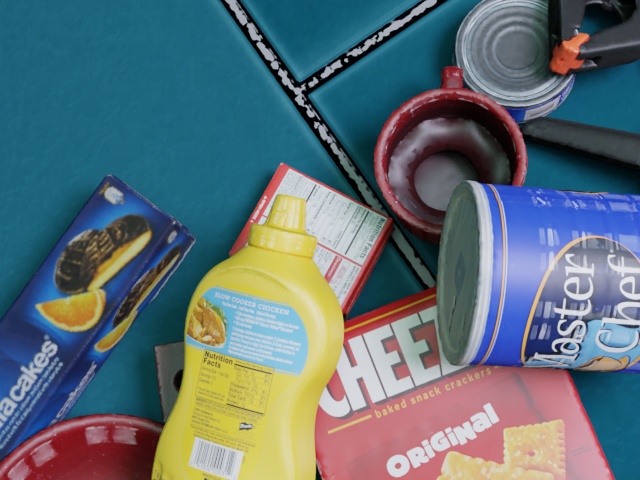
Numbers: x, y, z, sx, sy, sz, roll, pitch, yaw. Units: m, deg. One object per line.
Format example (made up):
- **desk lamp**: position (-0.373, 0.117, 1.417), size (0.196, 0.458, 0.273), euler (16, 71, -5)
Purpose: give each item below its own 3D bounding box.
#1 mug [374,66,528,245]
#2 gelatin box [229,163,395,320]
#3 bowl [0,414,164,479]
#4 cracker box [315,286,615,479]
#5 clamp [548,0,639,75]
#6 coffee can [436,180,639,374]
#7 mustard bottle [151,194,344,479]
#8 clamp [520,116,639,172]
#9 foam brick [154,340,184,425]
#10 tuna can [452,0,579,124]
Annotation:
- **mug**: position (0.083, -0.053, 0.691), size (0.093, 0.081, 0.117), euler (-1, 80, 6)
- **gelatin box**: position (-0.005, 0.001, 0.717), size (0.089, 0.030, 0.073), euler (27, 82, 11)
- **bowl**: position (-0.134, 0.193, 0.665), size (0.162, 0.055, 0.162), euler (4, 55, -6)
- **cracker box**: position (0.087, 0.138, 0.660), size (0.164, 0.072, 0.214), euler (-22, 77, 2)
- **clamp**: position (0.214, -0.165, 0.703), size (0.120, 0.039, 0.171), euler (28, 67, 13)
- **coffee can**: position (0.144, 0.023, 0.595), size (0.140, 0.103, 0.103), euler (4, 80, -5)
- **mustard bottle**: position (-0.036, 0.068, 0.630), size (0.096, 0.058, 0.191), euler (13, 92, 27)
- **clamp**: position (0.238, -0.023, 0.661), size (0.210, 0.036, 0.164), euler (-14, 77, 25)
- **foam brick**: position (-0.062, 0.090, 0.695), size (0.078, 0.051, 0.053), euler (-10, 79, 4)
- **tuna can**: position (0.132, -0.124, 0.723), size (0.086, 0.033, 0.086), euler (-1, 78, 6)
